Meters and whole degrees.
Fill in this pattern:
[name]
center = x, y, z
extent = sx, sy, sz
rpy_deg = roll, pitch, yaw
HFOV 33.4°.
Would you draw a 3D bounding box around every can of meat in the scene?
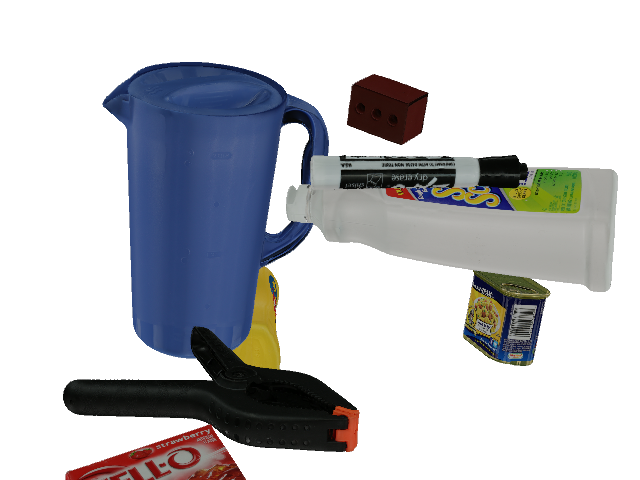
[can of meat]
center = 0.202, 0.082, 1.176
extent = 0.057, 0.084, 0.102
rpy_deg = 3, 15, -20

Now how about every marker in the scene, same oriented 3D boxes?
[marker]
center = 0.055, -0.038, 0.593
extent = 0.121, 0.020, 0.020
rpy_deg = -1, 0, -5

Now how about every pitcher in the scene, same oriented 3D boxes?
[pitcher]
center = -0.094, -0.023, 0.925
extent = 0.149, 0.243, 0.144
rpy_deg = 24, 32, 31

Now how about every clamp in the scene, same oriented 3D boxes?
[clamp]
center = -0.061, 0.112, 0.802
extent = 0.210, 0.036, 0.164
rpy_deg = 9, 18, 22

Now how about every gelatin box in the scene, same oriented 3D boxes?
[gelatin box]
center = -0.087, 0.142, 0.584
extent = 0.089, 0.030, 0.073
rpy_deg = -15, 27, -20

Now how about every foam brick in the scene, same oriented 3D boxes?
[foam brick]
center = 0.077, -0.153, 1.238
extent = 0.078, 0.053, 0.051
rpy_deg = 23, 34, 26

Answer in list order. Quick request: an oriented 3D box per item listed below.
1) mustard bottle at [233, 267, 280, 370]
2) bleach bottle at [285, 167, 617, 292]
[mustard bottle]
center = -0.073, 0.082, 1.152
extent = 0.058, 0.096, 0.191
rpy_deg = -1, 28, -3
[bleach bottle]
center = 0.095, -0.017, 0.815
extent = 0.251, 0.068, 0.102
rpy_deg = 4, 33, 15
